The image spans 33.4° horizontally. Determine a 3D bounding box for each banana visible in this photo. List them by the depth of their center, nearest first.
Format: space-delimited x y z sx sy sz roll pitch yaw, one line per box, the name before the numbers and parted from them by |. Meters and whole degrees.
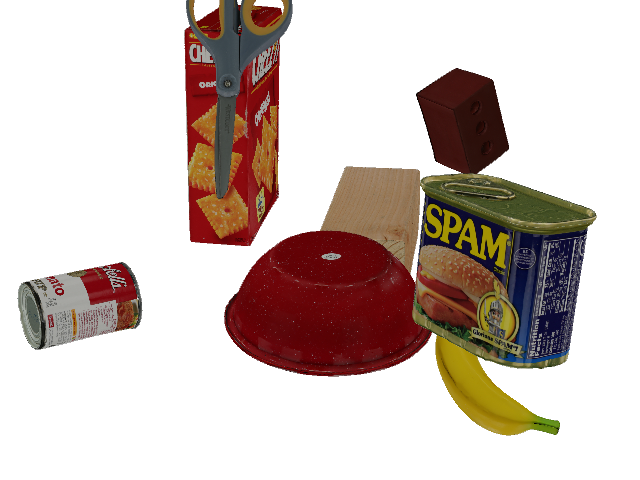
banana | 0.142 0.121 0.978 0.069 0.037 0.198 6 27 -22

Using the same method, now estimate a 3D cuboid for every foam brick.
foam brick | 0.131 -0.109 0.977 0.053 0.078 0.051 -36 37 -19

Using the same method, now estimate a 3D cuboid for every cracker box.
cracker box | -0.085 -0.122 1.092 0.072 0.214 0.164 5 21 7

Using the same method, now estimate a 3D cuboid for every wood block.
wood block | 0.056 -0.003 1.163 0.091 0.090 0.206 4 25 8

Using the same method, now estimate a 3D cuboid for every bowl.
bowl | 0.007 0.036 0.810 0.162 0.055 0.162 1 26 -1

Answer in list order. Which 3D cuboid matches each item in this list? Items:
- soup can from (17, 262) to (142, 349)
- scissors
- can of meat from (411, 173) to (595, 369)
soup can | -0.235 0.063 1.039 0.102 0.068 0.069 -12 6 -32
scissors | -0.057 -0.134 0.858 0.096 0.202 0.016 -13 -19 -6
can of meat | 0.097 0.015 0.592 0.057 0.084 0.102 -7 20 -33
